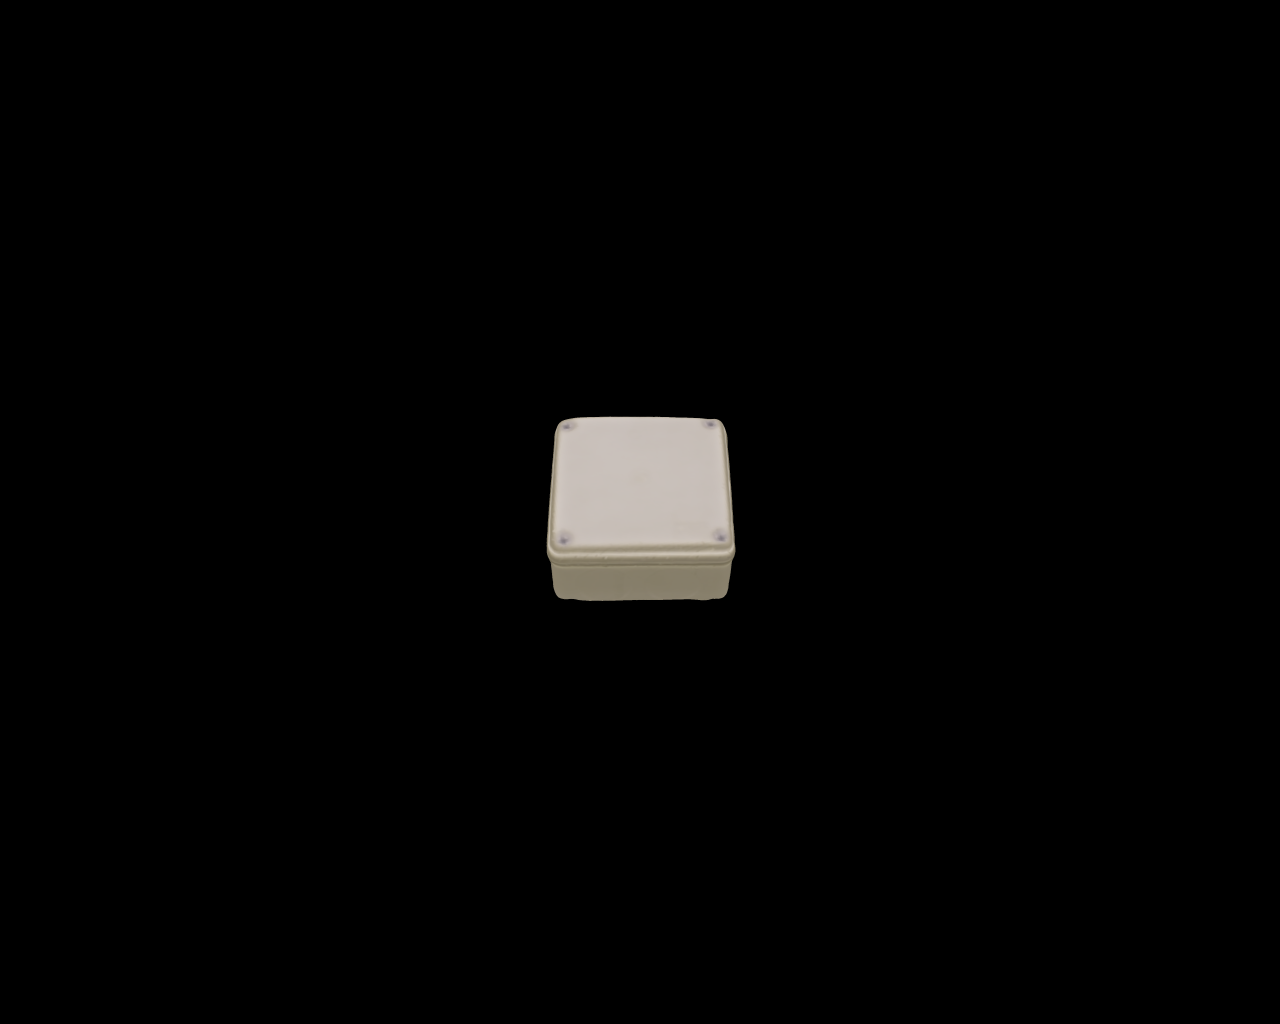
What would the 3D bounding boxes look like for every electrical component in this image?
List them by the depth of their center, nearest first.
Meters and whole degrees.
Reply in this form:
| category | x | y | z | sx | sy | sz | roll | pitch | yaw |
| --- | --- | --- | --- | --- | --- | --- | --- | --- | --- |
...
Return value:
| category | x | y | z | sx | sy | sz | roll | pitch | yaw |
| --- | --- | --- | --- | --- | --- | --- | --- | --- | --- |
| electrical component | 0.001 | -0.003 | 0.650 | 0.109 | 0.109 | 0.056 | 0 | -39 | 0 |
